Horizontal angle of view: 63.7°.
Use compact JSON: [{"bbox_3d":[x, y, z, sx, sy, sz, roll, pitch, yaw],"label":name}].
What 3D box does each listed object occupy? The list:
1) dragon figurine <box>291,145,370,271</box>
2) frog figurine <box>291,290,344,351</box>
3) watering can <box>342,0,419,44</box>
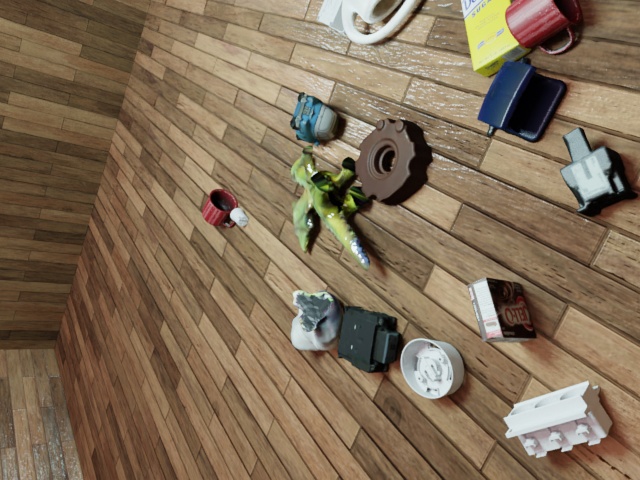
[{"bbox_3d":[0.004,-0.060,1.201,0.237,0.122,0.419,121,142,-51],"label":"dragon figurine"},{"bbox_3d":[-0.005,0.193,1.147,0.139,0.124,0.155,44,153,37],"label":"frog figurine"},{"bbox_3d":[0.149,-0.590,1.095,0.341,0.105,0.227,-46,70,35],"label":"watering can"}]
